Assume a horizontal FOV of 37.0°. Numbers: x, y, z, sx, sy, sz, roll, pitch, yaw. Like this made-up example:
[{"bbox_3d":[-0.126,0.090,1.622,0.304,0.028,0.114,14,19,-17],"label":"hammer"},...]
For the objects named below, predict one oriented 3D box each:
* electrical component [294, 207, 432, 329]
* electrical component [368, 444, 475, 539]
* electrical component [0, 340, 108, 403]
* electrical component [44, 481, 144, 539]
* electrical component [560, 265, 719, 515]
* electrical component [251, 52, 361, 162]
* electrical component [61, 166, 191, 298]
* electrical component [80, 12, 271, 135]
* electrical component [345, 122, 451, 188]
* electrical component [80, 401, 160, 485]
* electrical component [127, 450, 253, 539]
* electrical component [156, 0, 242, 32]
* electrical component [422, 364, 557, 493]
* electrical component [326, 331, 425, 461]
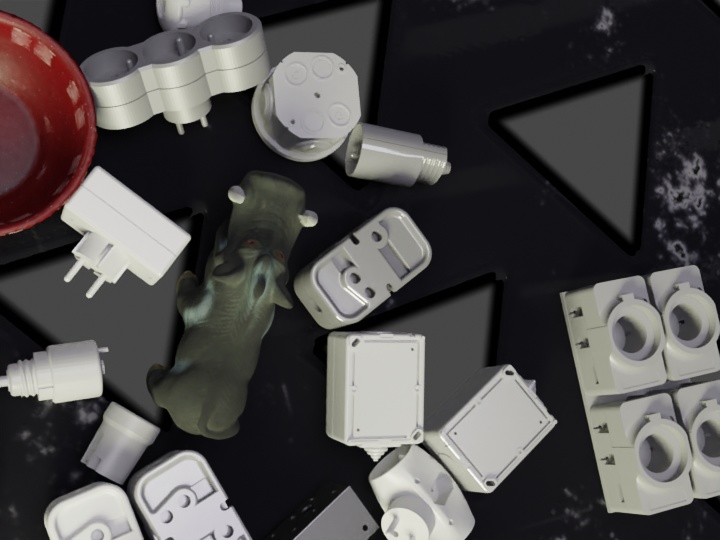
[{"bbox_3d":[0.000,0.000,0.819,0.095,0.059,0.053,-38,95,-20],"label":"electrical component"},{"bbox_3d":[0.040,0.181,0.800,0.077,0.043,0.079,51,33,-5],"label":"electrical component"},{"bbox_3d":[-0.213,0.072,0.744,0.078,0.040,0.040,-7,84,-20],"label":"electrical component"},{"bbox_3d":[-0.174,0.194,0.727,0.054,0.059,0.095,-21,89,-21],"label":"electrical component"},{"bbox_3d":[0.245,0.097,0.888,0.105,0.060,0.186,-10,85,-20],"label":"electrical component"},{"bbox_3d":[-0.040,-0.127,0.830,0.080,0.051,0.080,3,80,-19],"label":"electrical component"},{"bbox_3d":[-0.179,-0.016,0.766,0.083,0.047,0.075,38,71,-10],"label":"electrical component"},{"bbox_3d":[-0.132,-0.133,0.797,0.138,0.052,0.073,-20,132,-10],"label":"electrical component"},{"bbox_3d":[0.033,-0.088,0.853,0.081,0.043,0.043,10,78,-17],"label":"electrical component"},{"bbox_3d":[-0.168,0.121,0.752,0.040,0.040,0.046,33,77,-12],"label":"electrical component"},{"bbox_3d":[-0.119,0.175,0.749,0.054,0.059,0.095,-30,92,-21],"label":"electrical component"},{"bbox_3d":[-0.121,-0.201,0.819,0.062,0.048,0.048,-4,83,-27],"label":"electrical component"},{"bbox_3d":[0.100,0.118,0.833,0.096,0.061,0.061,-42,96,-20],"label":"electrical component"},{"bbox_3d":[0.009,0.094,0.810,0.062,0.061,0.096,2,88,-19],"label":"electrical component"}]
